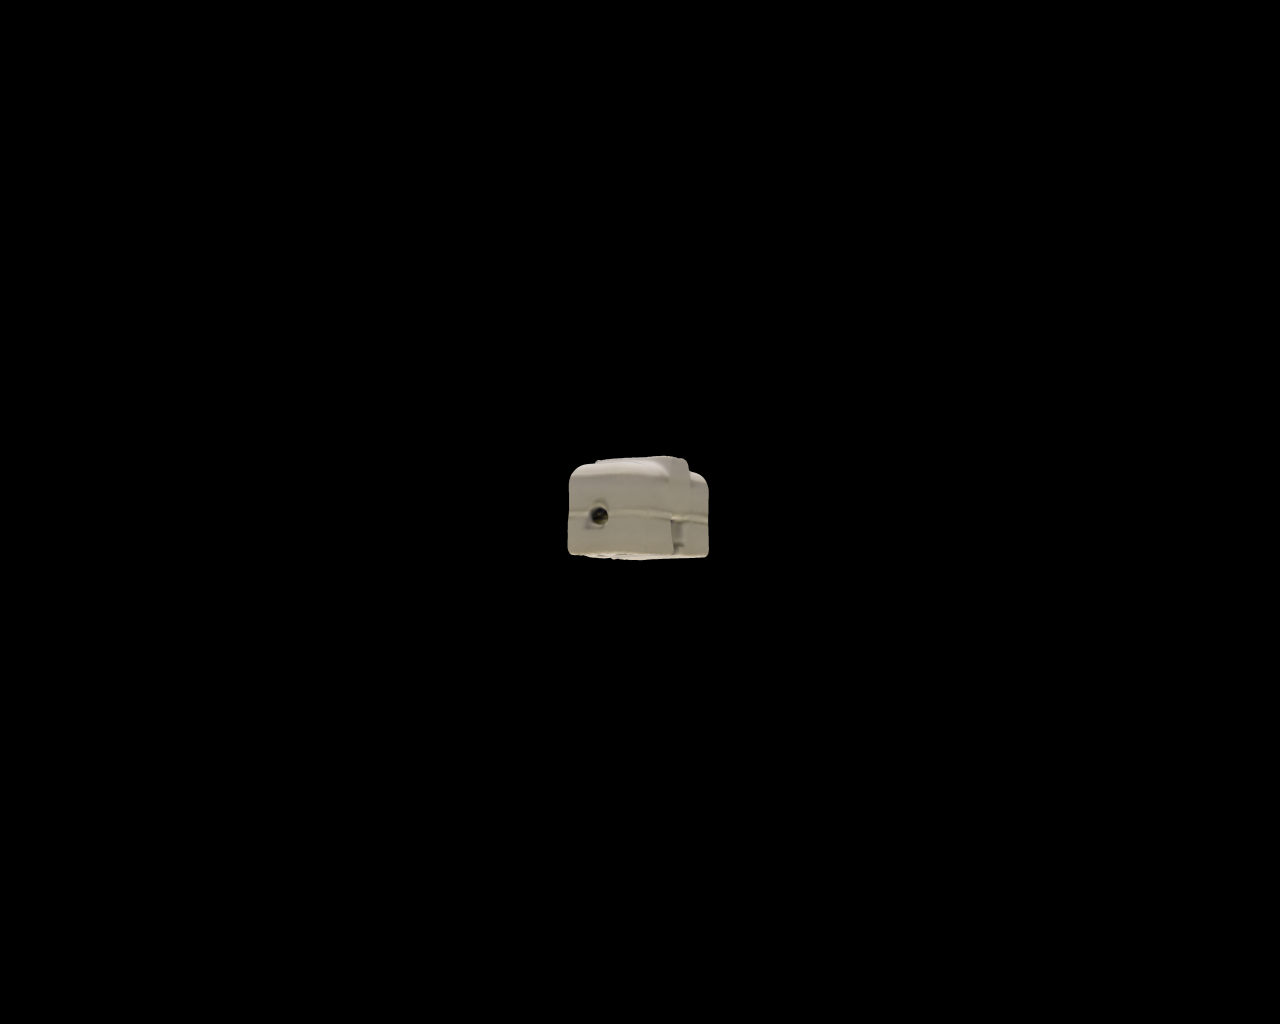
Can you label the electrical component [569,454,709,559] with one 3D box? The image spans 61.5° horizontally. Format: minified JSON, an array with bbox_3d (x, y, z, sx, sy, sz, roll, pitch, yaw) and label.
[{"bbox_3d":[0.001,-0.003,0.650,0.054,0.059,0.095,-3,-5,32],"label":"electrical component"}]
